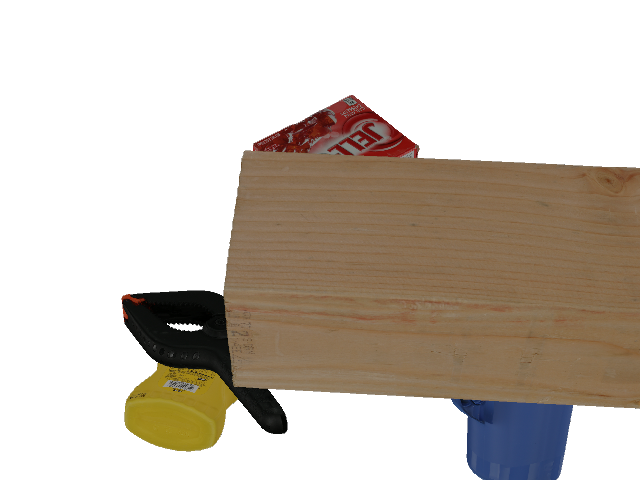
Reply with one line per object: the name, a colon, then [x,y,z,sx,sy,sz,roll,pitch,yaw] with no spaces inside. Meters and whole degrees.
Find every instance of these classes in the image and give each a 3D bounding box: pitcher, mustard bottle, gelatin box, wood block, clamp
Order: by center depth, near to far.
wood block: [0.061,0.020,0.535,0.206,0.091,0.090,3,-38,2]
gelatin box: [0.011,-0.055,0.722,0.089,0.030,0.073,-29,51,-23]
clamp: [-0.076,0.081,0.931,0.210,0.036,0.164,19,36,26]
mustard bottle: [-0.128,0.146,1.118,0.096,0.058,0.191,9,23,9]
pitcher: [0.217,0.150,1.188,0.149,0.243,0.145,6,16,11]
